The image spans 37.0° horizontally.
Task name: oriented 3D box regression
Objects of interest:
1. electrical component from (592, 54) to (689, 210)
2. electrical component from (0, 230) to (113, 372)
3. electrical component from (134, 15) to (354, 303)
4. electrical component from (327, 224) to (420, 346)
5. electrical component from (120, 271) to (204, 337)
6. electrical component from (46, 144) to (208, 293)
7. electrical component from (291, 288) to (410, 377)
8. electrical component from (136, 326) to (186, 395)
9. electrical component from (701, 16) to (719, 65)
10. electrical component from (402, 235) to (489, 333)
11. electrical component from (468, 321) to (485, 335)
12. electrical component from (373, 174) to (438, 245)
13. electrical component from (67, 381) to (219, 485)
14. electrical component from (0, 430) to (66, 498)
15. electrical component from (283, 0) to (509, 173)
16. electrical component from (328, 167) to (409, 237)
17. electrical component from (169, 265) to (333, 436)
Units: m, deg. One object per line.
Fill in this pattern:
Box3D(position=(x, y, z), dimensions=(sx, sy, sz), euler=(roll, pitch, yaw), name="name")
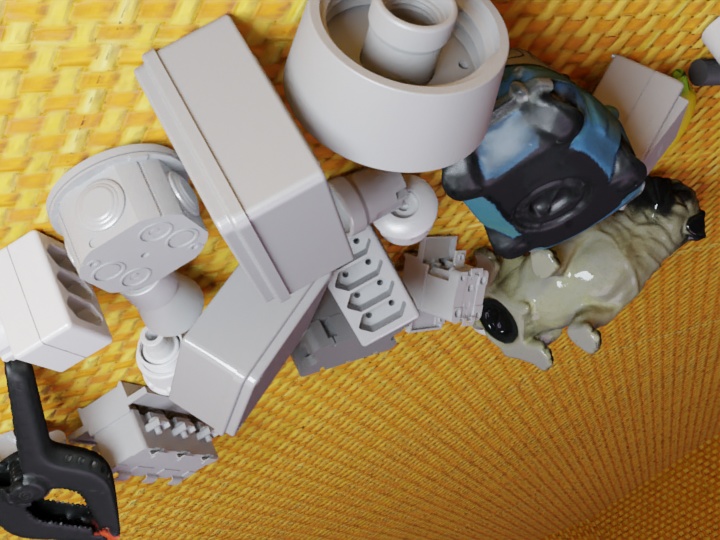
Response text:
Box3D(position=(0.180, -0.088, 0.747), dimensions=(0.096, 0.061, 0.061), euler=(-58, 164, -17), name="electrical component")
Box3D(position=(-0.195, 0.028, 0.621), dimensions=(0.077, 0.065, 0.047), euler=(-30, 158, 9), name="electrical component")
Box3D(position=(-0.056, -0.053, 0.547), dimensions=(0.056, 0.108, 0.108), euler=(-29, 158, -4), name="electrical component")
Box3D(position=(0.000, 0.000, 0.785), dimensions=(0.047, 0.083, 0.075), euler=(-29, -164, 3), name="electrical component")
Box3D(position=(-0.132, 0.012, 0.692), dimensions=(0.044, 0.044, 0.065), euler=(-28, 153, 0), name="electrical component")
Box3D(position=(-0.128, -0.028, 0.595), dimensions=(0.080, 0.051, 0.080), euler=(-23, 157, -10), name="electrical component")
Box3D(position=(-0.015, 0.040, 0.865), dimensions=(0.089, 0.055, 0.050), euler=(-15, 155, -28), name="electrical component")
Box3D(position=(-0.142, 0.060, 0.782), dimensions=(0.048, 0.048, 0.062), euler=(-25, 151, -6), name="electrical component")
Box3D(position=(0.301, -0.170, 0.761), dimensions=(0.095, 0.059, 0.054), euler=(-41, 154, 30), name="electrical component")
Box3D(position=(0.068, 0.014, 0.876), dimensions=(0.042, 0.064, 0.081), euler=(-4, 108, -45), name="electrical component")
Box3D(position=(0.125, 0.044, 1.052), dimensions=(0.040, 0.040, 0.078), euler=(-38, 156, 24), name="electrical component")
Box3D(position=(0.032, -0.038, 0.766), dimensions=(0.048, 0.048, 0.062), euler=(-26, 165, -3), name="electrical component")
Box3D(position=(-0.170, 0.137, 0.890), dimensions=(0.079, 0.063, 0.121), euler=(-33, 158, 12), name="electrical component")
Box3D(position=(-0.264, 0.154, 0.847), dimensions=(0.066, 0.048, 0.055), euler=(-17, 148, -23), name="electrical component")
Box3D(position=(0.020, -0.107, 0.523), dimensions=(0.108, 0.108, 0.060), euler=(-17, 150, -25), name="electrical component")
Box3D(position=(0.004, -0.049, 0.716), dimensions=(0.046, 0.040, 0.040), euler=(-27, 159, -17), name="electrical component")
Box3D(position=(-0.077, 0.044, 0.739), dimensions=(0.108, 0.056, 0.108), euler=(-56, 176, -31), name="electrical component")
